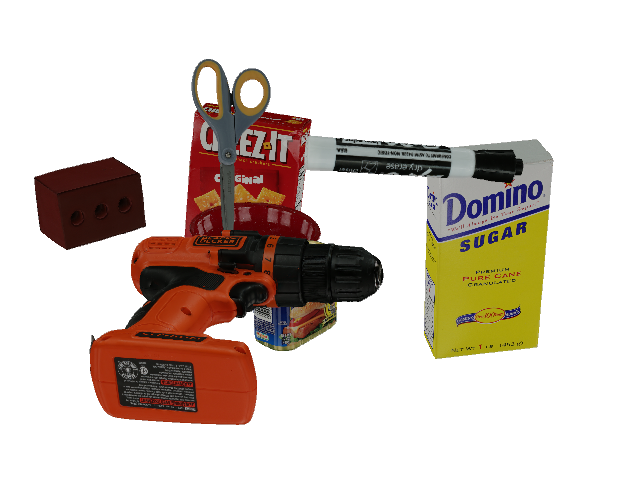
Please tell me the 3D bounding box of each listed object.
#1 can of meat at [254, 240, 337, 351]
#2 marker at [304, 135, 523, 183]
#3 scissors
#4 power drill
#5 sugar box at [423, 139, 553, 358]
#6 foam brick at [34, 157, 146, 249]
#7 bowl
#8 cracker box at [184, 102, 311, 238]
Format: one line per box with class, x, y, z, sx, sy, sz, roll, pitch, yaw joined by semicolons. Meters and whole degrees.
can of meat;-0.025;0.057;1.104;0.058;0.084;0.101;17;27;35
marker;0.052;-0.044;0.587;0.121;0.020;0.020;3;0;-6
scissors;-0.085;-0.103;1.163;0.096;0.202;0.016;-15;-3;-17
power drill;-0.058;0.050;0.712;0.184;0.057;0.187;0;23;11
sugar box;0.134;0.009;0.868;0.093;0.176;0.048;-6;31;-7
foam brick;-0.198;-0.033;0.917;0.078;0.053;0.051;-19;31;-31
bowl;-0.082;0.008;1.321;0.162;0.055;0.162;3;25;-2
cracker box;-0.109;-0.082;1.573;0.164;0.214;0.072;10;20;7
